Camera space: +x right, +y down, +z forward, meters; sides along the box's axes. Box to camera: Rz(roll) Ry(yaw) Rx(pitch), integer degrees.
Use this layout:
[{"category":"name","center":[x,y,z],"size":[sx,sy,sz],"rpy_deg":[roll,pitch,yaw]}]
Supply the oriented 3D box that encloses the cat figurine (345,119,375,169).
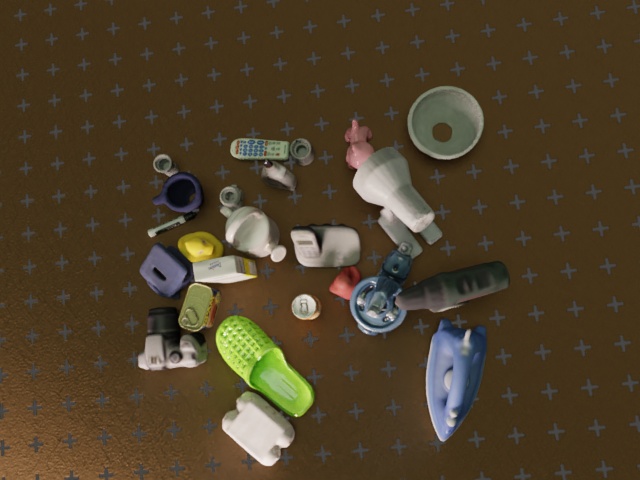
[{"category":"cat figurine","center":[0.088,-0.208,1.284],"size":[0.067,0.118,0.128],"rpy_deg":[-8,81,6]}]

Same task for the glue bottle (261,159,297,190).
[{"category":"glue bottle","center":[-0.100,-0.151,1.269],"size":[0.078,0.173,0.037],"rpy_deg":[16,84,9]}]

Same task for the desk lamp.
[{"category":"desk lamp","center":[0.171,-0.076,1.207],"size":[0.118,0.213,0.203],"rpy_deg":[-39,80,0]}]

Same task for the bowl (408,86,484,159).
[{"category":"bowl","center":[0.280,-0.256,1.291],"size":[0.167,0.075,0.167],"rpy_deg":[-1,82,6]}]

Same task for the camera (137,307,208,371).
[{"category":"camera","center":[-0.336,0.219,1.280],"size":[0.143,0.101,0.137],"rpy_deg":[-6,81,6]}]

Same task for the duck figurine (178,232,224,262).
[{"category":"duck figurine","center":[-0.281,0.015,1.310],"size":[0.104,0.086,0.077],"rpy_deg":[14,84,8]}]

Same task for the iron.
[{"category":"iron","center":[0.280,0.296,1.179],"size":[0.118,0.141,0.258],"rpy_deg":[9,83,8]}]

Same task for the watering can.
[{"category":"watering can","center":[-0.147,-0.019,1.245],"size":[0.172,0.194,0.101],"rpy_deg":[16,84,9]}]

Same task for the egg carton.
[{"category":"egg carton","center":[-0.133,0.409,1.247],"size":[0.150,0.069,0.107],"rpy_deg":[37,87,10]}]

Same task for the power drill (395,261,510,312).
[{"category":"power drill","center":[0.264,0.103,1.174],"size":[0.229,0.208,0.075],"rpy_deg":[-17,80,4]}]

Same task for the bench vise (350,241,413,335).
[{"category":"bench vise","center":[0.126,0.096,1.185],"size":[0.121,0.220,0.207],"rpy_deg":[8,83,8]}]

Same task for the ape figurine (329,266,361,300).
[{"category":"ape figurine","center":[0.056,0.094,1.258],"size":[0.078,0.092,0.076],"rpy_deg":[-21,80,3]}]

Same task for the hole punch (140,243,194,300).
[{"category":"hole punch","center":[-0.351,0.073,1.307],"size":[0.108,0.091,0.101],"rpy_deg":[41,88,10]}]

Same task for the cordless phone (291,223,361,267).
[{"category":"cordless phone","center":[0.011,0.004,1.228],"size":[0.147,0.185,0.094],"rpy_deg":[-3,82,6]}]

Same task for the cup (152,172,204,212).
[{"category":"cup","center":[-0.318,-0.098,1.326],"size":[0.117,0.095,0.091],"rpy_deg":[-19,80,4]}]
